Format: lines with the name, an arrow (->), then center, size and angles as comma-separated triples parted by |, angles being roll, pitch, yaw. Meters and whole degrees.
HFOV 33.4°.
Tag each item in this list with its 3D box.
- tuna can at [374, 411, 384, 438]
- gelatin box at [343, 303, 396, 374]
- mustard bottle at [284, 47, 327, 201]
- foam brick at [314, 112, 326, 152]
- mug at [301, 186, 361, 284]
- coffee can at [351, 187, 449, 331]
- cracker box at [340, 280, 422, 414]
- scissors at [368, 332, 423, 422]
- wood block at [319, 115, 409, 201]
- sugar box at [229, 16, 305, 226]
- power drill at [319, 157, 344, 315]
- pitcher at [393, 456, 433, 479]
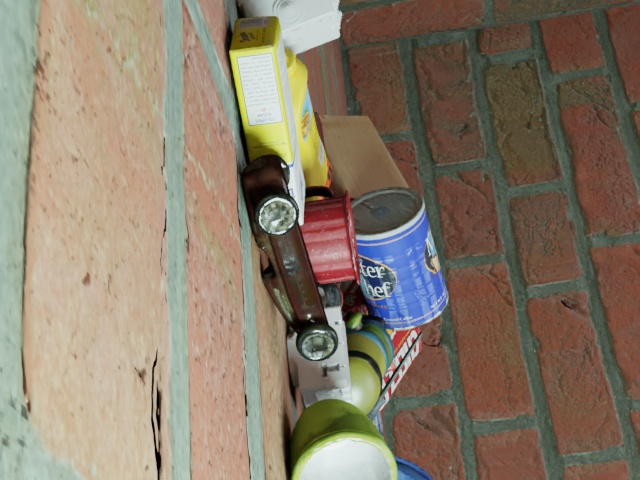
tuna can -> 0.055, 0.211, 1.348 | 0.086, 0.033, 0.086 | 168, -90, -88
gelatin box -> 0.039, 0.132, 1.283 | 0.089, 0.073, 0.030 | 59, 9, -7
mustard bottle -> -0.033, -0.129, 1.090 | 0.191, 0.058, 0.096 | 77, 12, -52
foam brick -> -0.022, -0.115, 1.251 | 0.078, 0.053, 0.051 | 45, 38, -82
mug -> -0.007, -0.007, 1.052 | 0.093, 0.081, 0.117 | 76, 8, -53
coffee can -> 0.089, 0.022, 1.273 | 0.103, 0.103, 0.140 | -91, 165, -58
cracker box -> 0.068, 0.116, 1.436 | 0.164, 0.072, 0.214 | -50, 141, -39
scissors -> 0.054, 0.190, 1.178 | 0.202, 0.016, 0.096 | -60, 168, 6
wood block -> 0.044, -0.075, 1.402 | 0.206, 0.090, 0.090 | -114, -153, -51
sugar box -> -0.047, -0.108, 0.978 | 0.093, 0.048, 0.176 | -89, 174, -61
power drill -> -0.008, 0.001, 1.212 | 0.184, 0.057, 0.187 | 72, 13, -85
pitcher -> 0.059, 0.330, 1.074 | 0.149, 0.145, 0.243 | -53, 148, -38
